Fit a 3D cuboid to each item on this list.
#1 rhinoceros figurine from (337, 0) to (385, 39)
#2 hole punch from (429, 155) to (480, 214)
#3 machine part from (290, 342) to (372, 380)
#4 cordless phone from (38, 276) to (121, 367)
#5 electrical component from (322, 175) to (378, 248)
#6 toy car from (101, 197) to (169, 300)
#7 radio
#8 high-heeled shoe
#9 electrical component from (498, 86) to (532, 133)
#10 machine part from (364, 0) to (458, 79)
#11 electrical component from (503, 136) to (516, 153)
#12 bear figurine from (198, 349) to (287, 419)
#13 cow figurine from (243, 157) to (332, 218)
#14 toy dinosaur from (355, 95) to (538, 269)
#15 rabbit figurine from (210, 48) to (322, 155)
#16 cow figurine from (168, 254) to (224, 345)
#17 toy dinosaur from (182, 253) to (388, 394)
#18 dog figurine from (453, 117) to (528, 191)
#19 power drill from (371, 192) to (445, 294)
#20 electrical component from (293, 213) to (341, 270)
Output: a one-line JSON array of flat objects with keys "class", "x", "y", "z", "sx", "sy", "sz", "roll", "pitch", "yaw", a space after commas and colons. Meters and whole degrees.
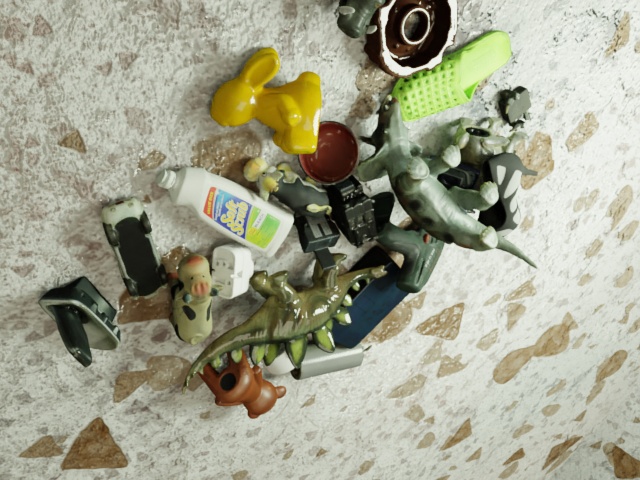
[{"class": "rhinoceros figurine", "x": 0.086, "y": -0.402, "z": 0.828, "sx": 0.073, "sy": 0.112, "sz": 0.190, "roll": 25, "pitch": 99, "yaw": -41}, {"class": "hole punch", "x": 0.264, "y": -0.112, "z": 1.108, "sx": 0.115, "sy": 0.142, "sz": 0.092, "roll": 10, "pitch": 97, "yaw": -78}, {"class": "machine part", "x": 0.014, "y": 0.278, "z": 1.273, "sx": 0.243, "sy": 0.079, "sz": 0.079, "roll": -6, "pitch": 124, "yaw": -27}, {"class": "cordless phone", "x": -0.386, "y": 0.161, "z": 0.896, "sx": 0.089, "sy": 0.184, "sz": 0.146, "roll": -34, "pitch": 132, "yaw": -12}, {"class": "electrical component", "x": 0.054, "y": -0.066, "z": 1.034, "sx": 0.058, "sy": 0.115, "sz": 0.134, "roll": -28, "pitch": 131, "yaw": -11}, {"class": "toy car", "x": -0.317, "y": 0.021, "z": 0.926, "sx": 0.073, "sy": 0.056, "sz": 0.201, "roll": -23, "pitch": 131, "yaw": -22}, {"class": "radio", "x": 0.099, "y": 0.136, "z": 1.228, "sx": 0.229, "sy": 0.073, "sz": 0.131, "roll": -45, "pitch": 132, "yaw": 7}, {"class": "high-heeled shoe", "x": 0.347, "y": -0.074, "z": 1.111, "sx": 0.145, "sy": 0.086, "sz": 0.248, "roll": 2, "pitch": 133, "yaw": -28}, {"class": "electrical component", "x": 0.417, "y": -0.279, "z": 1.142, "sx": 0.078, "sy": 0.045, "sz": 0.102, "roll": -32, "pitch": 131, "yaw": -5}, {"class": "machine part", "x": 0.156, "y": -0.371, "z": 0.926, "sx": 0.179, "sy": 0.056, "sz": 0.179, "roll": -15, "pitch": 126, "yaw": -21}, {"class": "electrical component", "x": 0.408, "y": -0.189, "z": 1.214, "sx": 0.063, "sy": 0.021, "sz": 0.094, "roll": -1, "pitch": 122, "yaw": -29}, {"class": "bear figurine", "x": -0.166, "y": 0.314, "z": 1.190, "sx": 0.120, "sy": 0.132, "sz": 0.195, "roll": -39, "pitch": 150, "yaw": 1}, {"class": "cow figurine", "x": -0.058, "y": -0.088, "z": 0.969, "sx": 0.167, "sy": 0.098, "sz": 0.068, "roll": 17, "pitch": 118, "yaw": -37}, {"class": "toy dinosaur", "x": 0.214, "y": -0.072, "z": 0.998, "sx": 0.131, "sy": 0.192, "sz": 0.404, "roll": -45, "pitch": 104, "yaw": -17}, {"class": "rabbit figurine", "x": -0.087, "y": -0.218, "z": 0.859, "sx": 0.173, "sy": 0.122, "sz": 0.162, "roll": 3, "pitch": 118, "yaw": -10}, {"class": "cow figurine", "x": -0.234, "y": 0.111, "z": 0.986, "sx": 0.085, "sy": 0.127, "sz": 0.194, "roll": -11, "pitch": 128, "yaw": -27}, {"class": "toy dinosaur", "x": -0.064, "y": 0.151, "z": 1.068, "sx": 0.471, "sy": 0.105, "sz": 0.198, "roll": -19, "pitch": 97, "yaw": -20}, {"class": "dog figurine", "x": 0.328, "y": -0.148, "z": 1.134, "sx": 0.172, "sy": 0.121, "sz": 0.190, "roll": -4, "pitch": 127, "yaw": -22}, {"class": "power drill", "x": 0.186, "y": -0.018, "z": 1.144, "sx": 0.207, "sy": 0.086, "sz": 0.232, "roll": 37, "pitch": 65, "yaw": -36}, {"class": "electrical component", "x": -0.002, "y": -0.003, "z": 1.043, "sx": 0.075, "sy": 0.119, "sz": 0.047, "roll": -11, "pitch": 154, "yaw": -20}]
